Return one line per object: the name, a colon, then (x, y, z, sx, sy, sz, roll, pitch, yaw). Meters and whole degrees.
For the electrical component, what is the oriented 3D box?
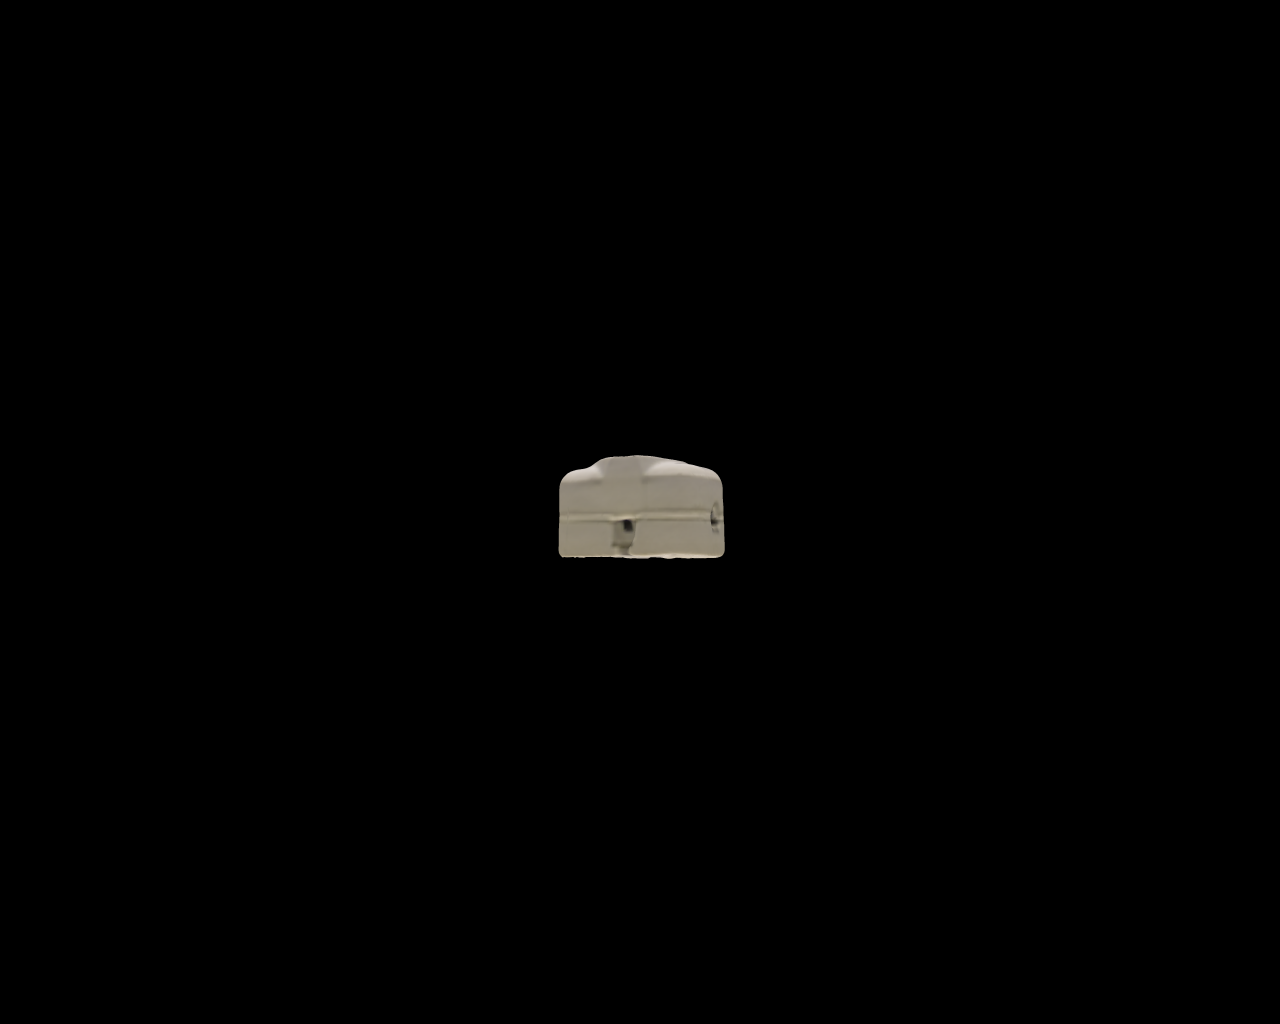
electrical component: (0.001, -0.003, 0.650, 0.095, 0.059, 0.054, -1, -4, 23)
